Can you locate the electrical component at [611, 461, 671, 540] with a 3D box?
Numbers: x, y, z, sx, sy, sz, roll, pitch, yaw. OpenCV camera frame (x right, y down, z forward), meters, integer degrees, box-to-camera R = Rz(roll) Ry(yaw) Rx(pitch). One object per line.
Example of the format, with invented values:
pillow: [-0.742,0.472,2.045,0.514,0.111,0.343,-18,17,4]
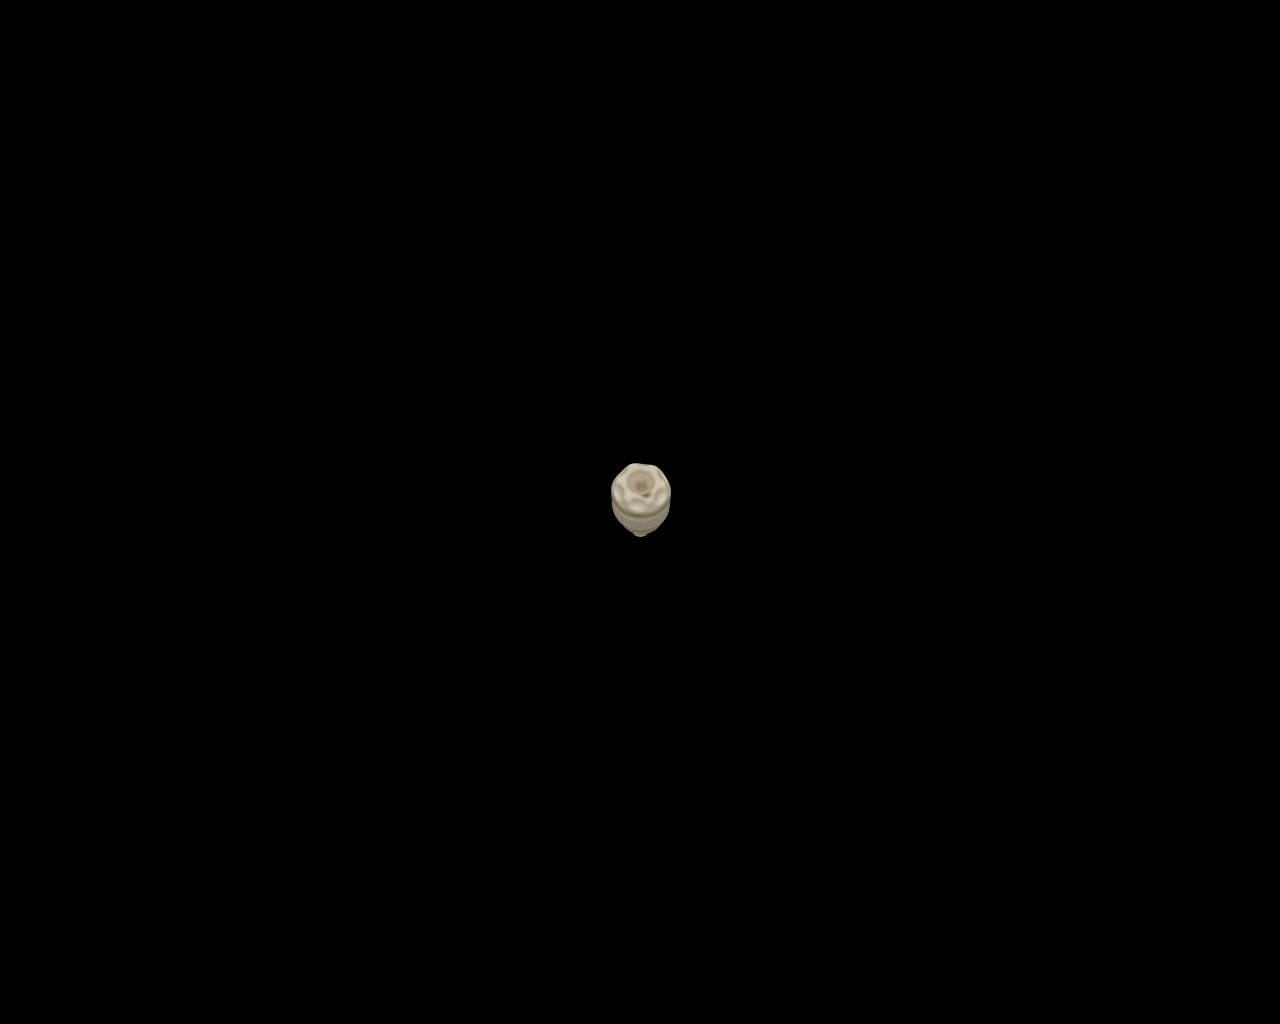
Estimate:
electrical component: [0.001,-0.003,0.650,0.035,0.035,0.061,0,-31,0]
